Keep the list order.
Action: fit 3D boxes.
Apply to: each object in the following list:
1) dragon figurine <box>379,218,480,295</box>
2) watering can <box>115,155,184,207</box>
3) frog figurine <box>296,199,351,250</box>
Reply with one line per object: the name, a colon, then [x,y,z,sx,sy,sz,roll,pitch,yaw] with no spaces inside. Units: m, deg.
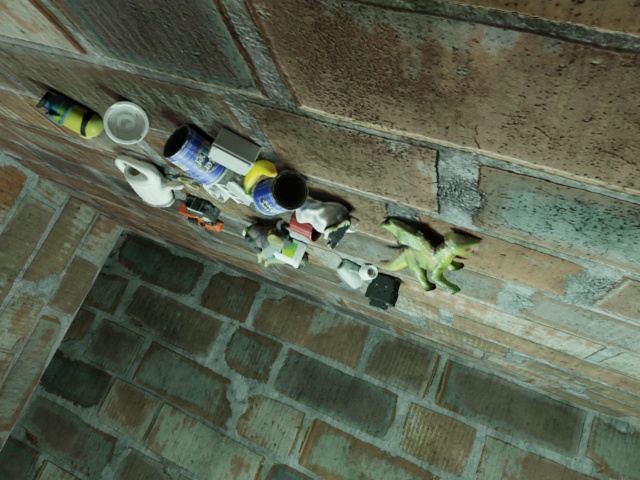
dragon figurine: [0.253,0.021,1.381,0.410,0.124,0.239,3,138,50]
watering can: [-0.581,-0.194,1.821,0.350,0.105,0.219,25,157,24]
frog figurine: [0.004,-0.071,1.412,0.162,0.122,0.136,49,-171,26]
